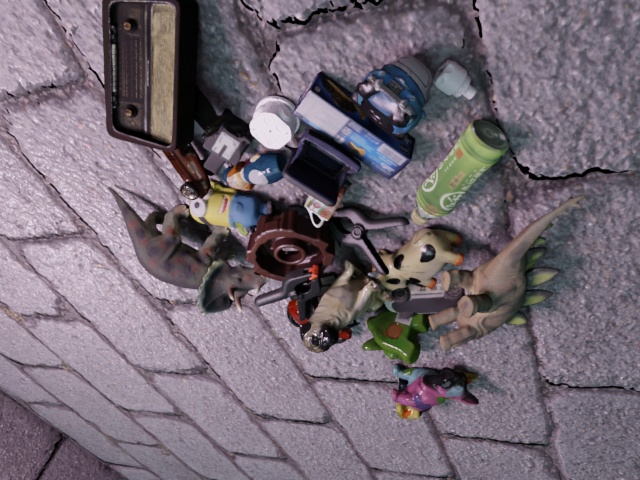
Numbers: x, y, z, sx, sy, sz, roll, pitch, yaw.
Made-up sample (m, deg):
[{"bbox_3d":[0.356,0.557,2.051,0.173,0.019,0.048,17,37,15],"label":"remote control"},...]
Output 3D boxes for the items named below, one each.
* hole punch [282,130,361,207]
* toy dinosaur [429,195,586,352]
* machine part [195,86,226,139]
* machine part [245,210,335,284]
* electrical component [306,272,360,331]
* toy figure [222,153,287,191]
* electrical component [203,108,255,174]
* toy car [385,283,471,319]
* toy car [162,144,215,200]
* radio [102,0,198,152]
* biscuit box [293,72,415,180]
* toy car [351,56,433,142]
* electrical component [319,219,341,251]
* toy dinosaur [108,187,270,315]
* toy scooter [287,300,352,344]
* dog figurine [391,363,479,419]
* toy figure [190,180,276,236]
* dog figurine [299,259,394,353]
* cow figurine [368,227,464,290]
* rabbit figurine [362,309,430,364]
[{"bbox_3d":[0.008,-0.136,0.918,0.142,0.116,0.092,28,121,-10],"label":"hole punch"},{"bbox_3d":[0.330,0.088,1.001,0.199,0.105,0.470,-11,146,-15],"label":"toy dinosaur"},{"bbox_3d":[-0.220,-0.235,0.922,0.139,0.039,0.084,47,133,14],"label":"machine part"},{"bbox_3d":[-0.058,0.017,1.063,0.179,0.056,0.179,2,140,2],"label":"machine part"},{"bbox_3d":[0.017,0.140,1.195,0.115,0.134,0.058,-6,165,-35],"label":"electrical component"},{"bbox_3d":[-0.131,-0.128,1.022,0.155,0.058,0.064,-11,102,32],"label":"toy figure"},{"bbox_3d":[-0.172,-0.174,0.991,0.075,0.048,0.119,30,138,-11],"label":"electrical component"},{"bbox_3d":[0.237,0.127,1.157,0.202,0.056,0.073,-5,135,23],"label":"toy car"},{"bbox_3d":[-0.258,-0.164,1.004,0.053,0.089,0.201,-5,132,31],"label":"toy car"},{"bbox_3d":[-0.268,-0.266,0.848,0.131,0.073,0.229,13,113,10],"label":"radio"},{"bbox_3d":[0.060,-0.184,0.880,0.202,0.063,0.059,32,137,-15],"label":"biscuit box"},{"bbox_3d":[0.113,-0.218,0.786,0.109,0.103,0.161,41,-178,3],"label":"toy car"},{"bbox_3d":[-0.001,-0.003,1.119,0.078,0.045,0.102,-25,127,15],"label":"electrical component"},{"bbox_3d":[-0.308,0.036,1.166,0.405,0.192,0.131,22,137,-4],"label":"toy dinosaur"},{"bbox_3d":[0.018,0.181,1.286,0.184,0.075,0.135,31,139,-18],"label":"toy scooter"},{"bbox_3d":[0.299,0.393,1.388,0.219,0.108,0.191,-3,134,21],"label":"dog figurine"},{"bbox_3d":[-0.180,-0.058,1.099,0.180,0.082,0.089,9,141,7],"label":"toy figure"},{"bbox_3d":[0.047,0.154,1.133,0.121,0.190,0.172,39,-179,36],"label":"dog figurine"},{"bbox_3d":[0.180,0.043,1.067,0.127,0.085,0.195,23,142,-13],"label":"cow figurine"},{"bbox_3d":[0.178,0.240,1.263,0.159,0.121,0.170,4,152,22],"label":"rabbit figurine"}]
